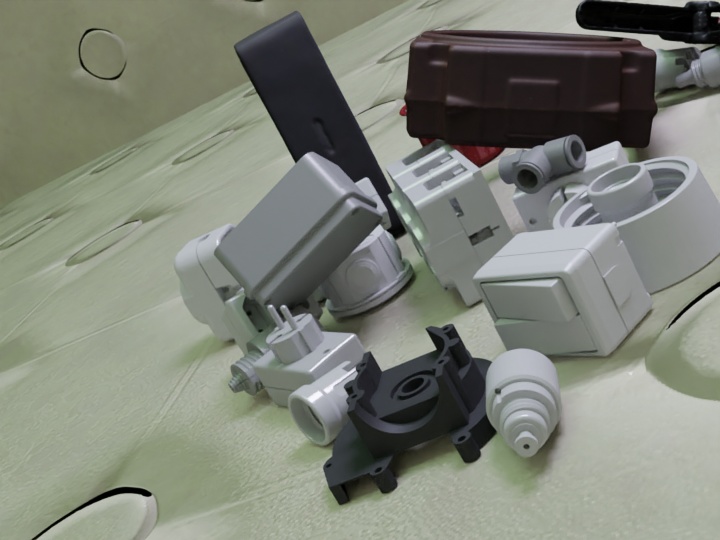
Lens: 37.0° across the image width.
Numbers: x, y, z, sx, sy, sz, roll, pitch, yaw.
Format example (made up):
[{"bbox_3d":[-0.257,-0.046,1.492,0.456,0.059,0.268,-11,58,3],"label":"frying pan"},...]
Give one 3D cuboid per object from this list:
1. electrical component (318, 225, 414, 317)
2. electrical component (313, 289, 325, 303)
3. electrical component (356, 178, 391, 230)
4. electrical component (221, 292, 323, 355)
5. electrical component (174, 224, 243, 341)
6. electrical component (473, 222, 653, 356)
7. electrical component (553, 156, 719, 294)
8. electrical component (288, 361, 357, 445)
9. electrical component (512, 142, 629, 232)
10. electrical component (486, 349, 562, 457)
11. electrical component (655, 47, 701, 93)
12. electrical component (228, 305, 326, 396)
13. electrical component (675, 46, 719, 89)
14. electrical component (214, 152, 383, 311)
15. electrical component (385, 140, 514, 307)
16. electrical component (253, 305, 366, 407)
[{"bbox_3d":[0.000,0.000,0.902,0.080,0.051,0.080,-26,17,9],"label":"electrical component"},{"bbox_3d":[-0.052,0.014,0.960,0.062,0.048,0.048,-36,17,2],"label":"electrical component"},{"bbox_3d":[-0.001,-0.030,0.965,0.066,0.076,0.047,-29,-16,-2],"label":"electrical component"},{"bbox_3d":[-0.077,0.045,0.897,0.066,0.047,0.076,-28,-14,-25],"label":"electrical component"},{"bbox_3d":[-0.125,0.014,0.985,0.059,0.095,0.053,-22,18,22],"label":"electrical component"},{"bbox_3d":[0.115,0.016,0.655,0.061,0.061,0.096,-40,20,-32],"label":"electrical component"},{"bbox_3d":[0.178,-0.034,0.699,0.108,0.060,0.108,-26,17,9],"label":"electrical component"},{"bbox_3d":[-0.018,0.086,0.705,0.046,0.040,0.040,-34,17,-31],"label":"electrical component"},{"bbox_3d":[0.158,-0.047,0.791,0.083,0.047,0.075,-21,19,26],"label":"electrical component"},{"bbox_3d":[0.087,0.073,0.572,0.040,0.040,0.078,-24,18,15],"label":"electrical component"},{"bbox_3d":[0.289,-0.186,0.996,0.040,0.040,0.046,-40,25,-32],"label":"electrical component"},{"bbox_3d":[-0.067,0.067,0.828,0.081,0.043,0.043,-36,18,-21],"label":"electrical component"},{"bbox_3d":[0.307,-0.175,0.942,0.061,0.035,0.035,-18,20,39],"label":"electrical component"},{"bbox_3d":[-0.045,-0.027,0.825,0.113,0.057,0.078,-45,-17,9],"label":"electrical component"},{"bbox_3d":[0.069,-0.039,0.838,0.062,0.089,0.150,-29,17,1],"label":"electrical component"},{"bbox_3d":[-0.042,0.056,0.764,0.047,0.075,0.083,-38,19,-28],"label":"electrical component"}]
